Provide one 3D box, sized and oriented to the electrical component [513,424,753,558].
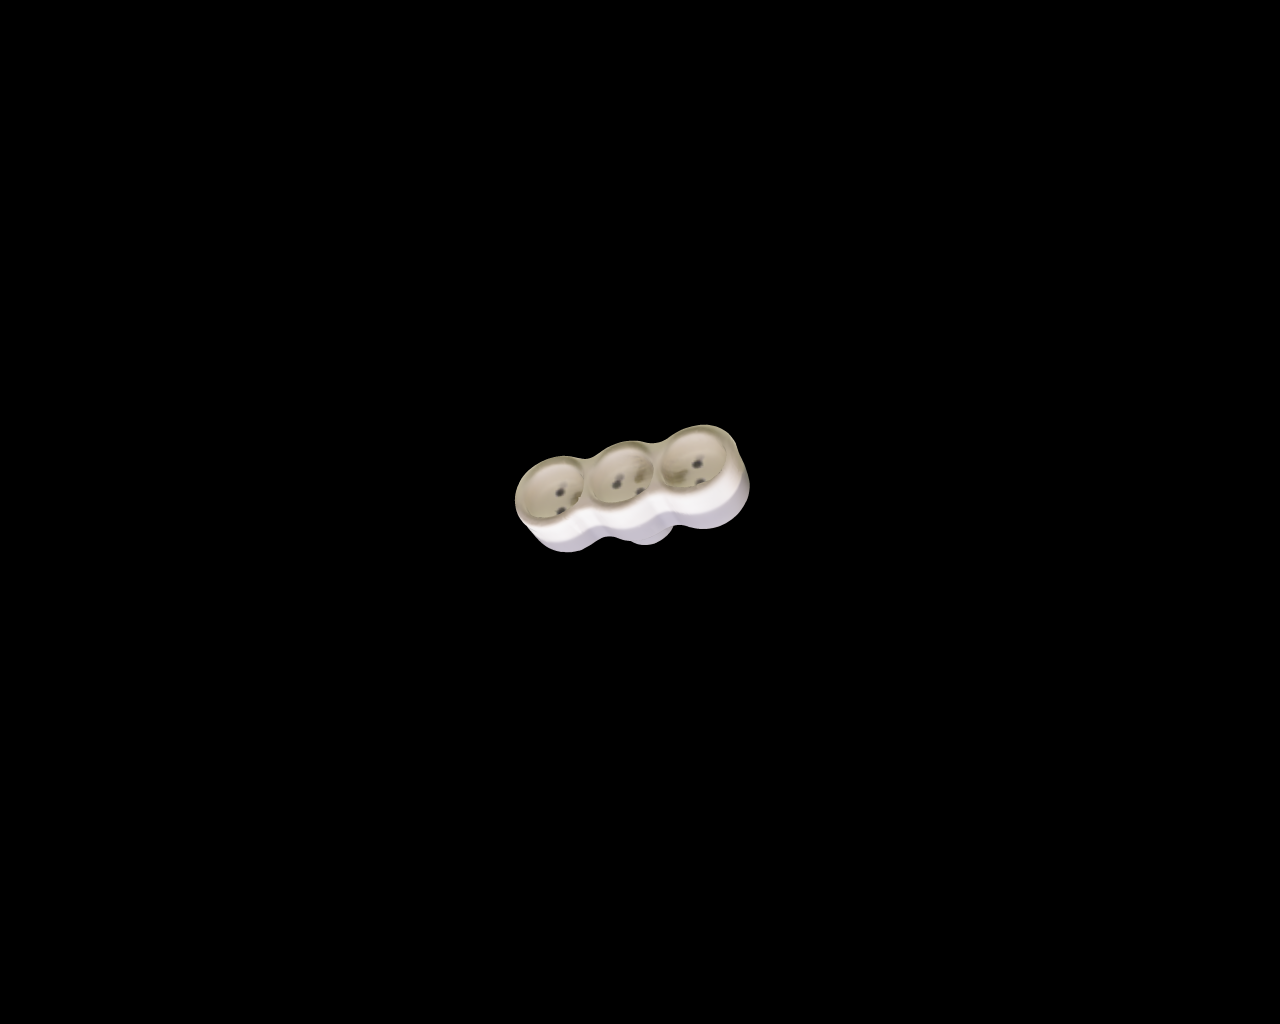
[{"bbox_3d":[0.001,-0.003,0.650,0.138,0.052,0.073,-11,-35,16],"label":"electrical component"}]
